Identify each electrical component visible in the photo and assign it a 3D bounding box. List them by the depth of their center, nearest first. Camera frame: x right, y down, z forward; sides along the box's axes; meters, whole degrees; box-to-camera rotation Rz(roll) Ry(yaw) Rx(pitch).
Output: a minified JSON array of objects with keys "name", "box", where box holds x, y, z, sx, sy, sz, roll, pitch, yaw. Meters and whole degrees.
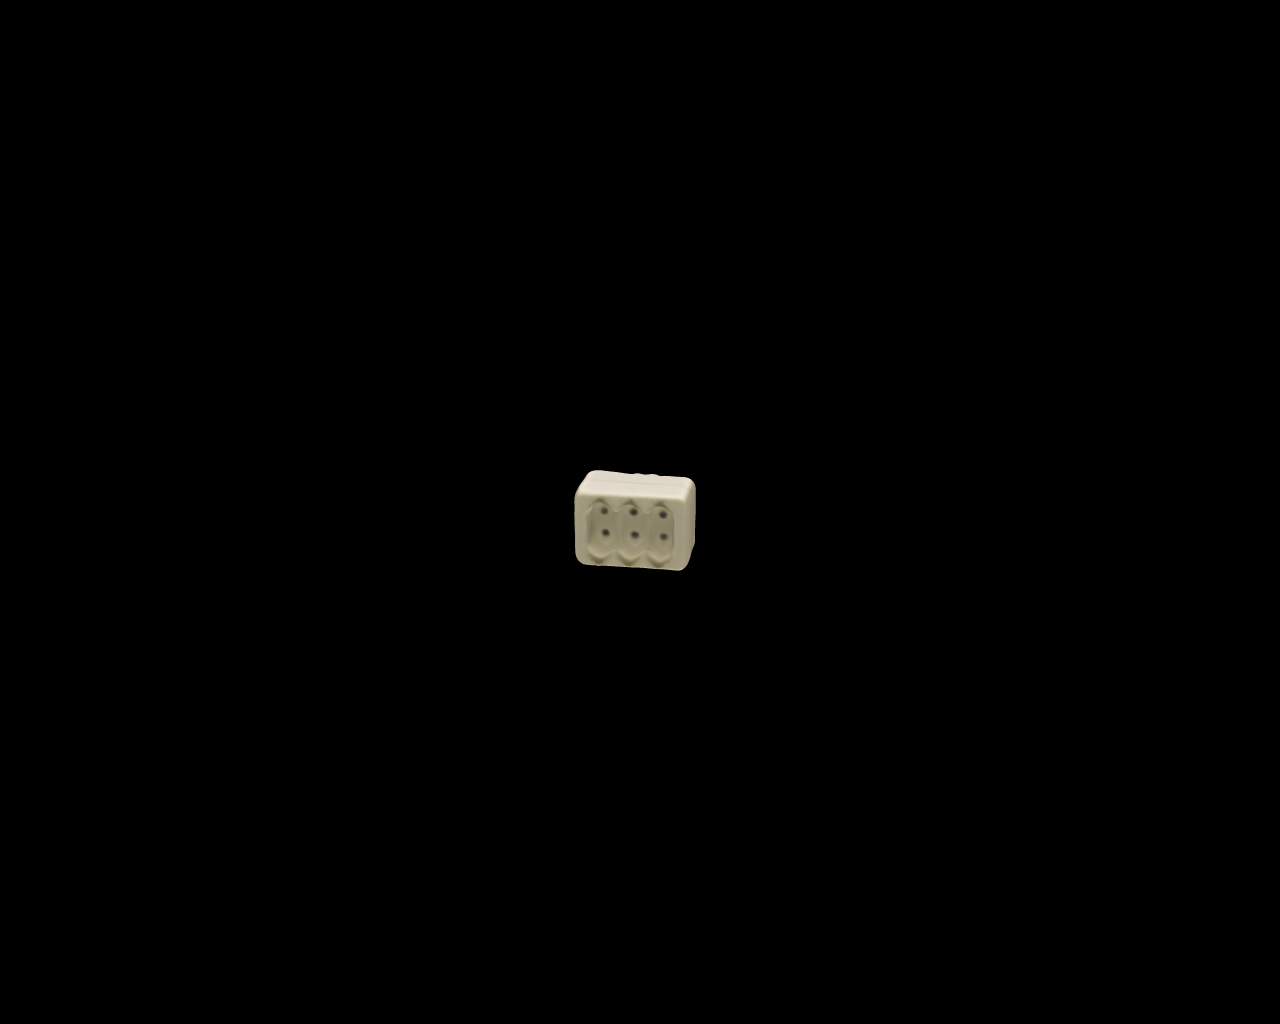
[{"name":"electrical component","box":[0.001,-0.003,0.650,0.066,0.047,0.077,4,24,9]}]
